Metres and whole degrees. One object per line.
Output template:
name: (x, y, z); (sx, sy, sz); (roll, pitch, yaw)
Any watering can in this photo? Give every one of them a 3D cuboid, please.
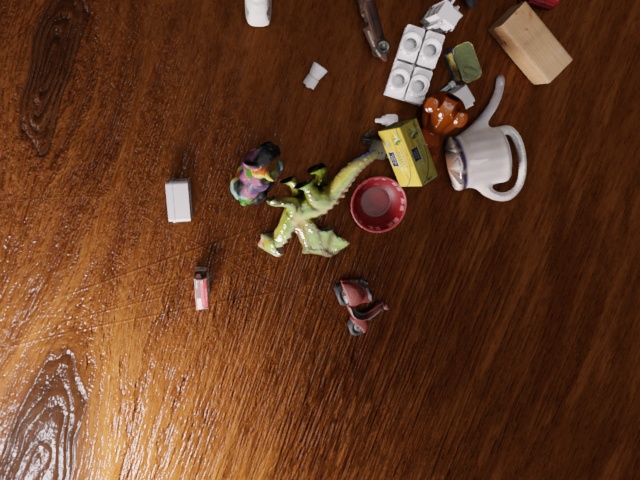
watering can: (0.454, -0.273, 1.437); (0.224, 0.348, 0.104); (-11, 0, -4)

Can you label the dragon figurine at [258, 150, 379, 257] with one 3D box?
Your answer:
dragon figurine: (0.004, -0.071, 1.417); (0.409, 0.239, 0.124); (-20, 20, 8)
